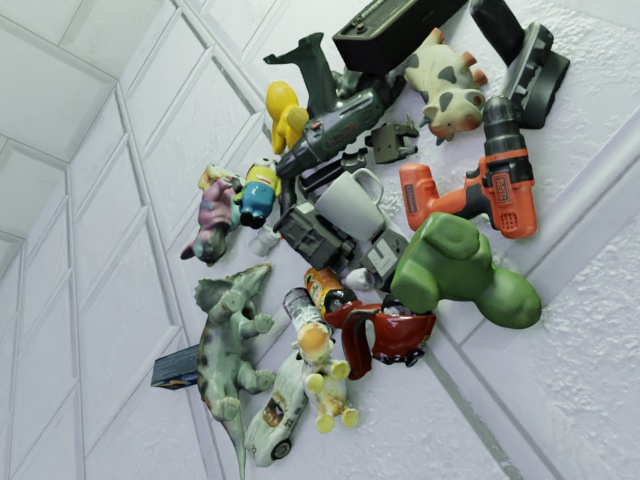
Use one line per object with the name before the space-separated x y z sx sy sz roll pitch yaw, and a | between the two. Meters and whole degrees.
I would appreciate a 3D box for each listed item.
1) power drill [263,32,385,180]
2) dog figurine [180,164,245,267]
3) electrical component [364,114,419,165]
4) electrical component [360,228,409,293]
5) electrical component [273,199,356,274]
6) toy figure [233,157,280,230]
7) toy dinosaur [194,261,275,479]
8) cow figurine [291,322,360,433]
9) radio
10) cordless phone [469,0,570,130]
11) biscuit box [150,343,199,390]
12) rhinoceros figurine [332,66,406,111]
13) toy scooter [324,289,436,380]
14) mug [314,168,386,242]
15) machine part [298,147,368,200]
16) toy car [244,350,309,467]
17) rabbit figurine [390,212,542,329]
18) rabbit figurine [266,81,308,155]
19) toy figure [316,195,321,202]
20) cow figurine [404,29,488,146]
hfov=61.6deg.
power drill | -0.020 -0.236 0.937 0.232 0.207 0.086 -24 6 17
dog figurine | -0.248 -0.048 1.246 0.219 0.108 0.192 -60 39 10
electrical component | 0.126 -0.172 0.928 0.102 0.045 0.078 -17 85 47
electrical component | 0.105 0.022 0.839 0.075 0.047 0.119 -47 43 20
electrical component | -0.002 -0.003 0.907 0.134 0.115 0.058 41 109 6
toy figure | -0.131 -0.101 1.133 0.089 0.082 0.180 -22 42 36
toy dinosaur | -0.177 0.221 1.010 0.192 0.131 0.404 -21 58 57
cow figurine | 0.002 0.190 0.793 0.098 0.068 0.167 -143 39 -73
radio | 0.138 -0.385 0.934 0.229 0.073 0.131 -44 37 -16
cordless phone | 0.241 -0.236 0.712 0.089 0.184 0.146 21 86 48
biscuit box | -0.281 0.271 1.140 0.203 0.059 0.063 -25 52 40
rhinoceros figurine | 0.081 -0.295 1.030 0.191 0.073 0.112 45 116 49
toy scooter | 0.082 0.141 0.775 0.184 0.075 0.135 -1 88 38
mug | 0.063 -0.057 0.886 0.109 0.107 0.081 -46 0 13
machine part | 0.022 -0.120 0.958 0.139 0.039 0.084 -25 29 20
toy car | -0.059 0.274 0.882 0.074 0.056 0.201 31 95 52
rabbit figurine | 0.183 0.054 0.663 0.121 0.170 0.159 -58 -3 6
rabbit figurine | -0.048 -0.245 1.094 0.173 0.122 0.162 51 155 17
toy figure | 0.001 -0.054 0.994 0.154 0.057 0.064 -35 51 24
cow figurine | 0.194 -0.236 0.849 0.127 0.085 0.195 -42 45 17
